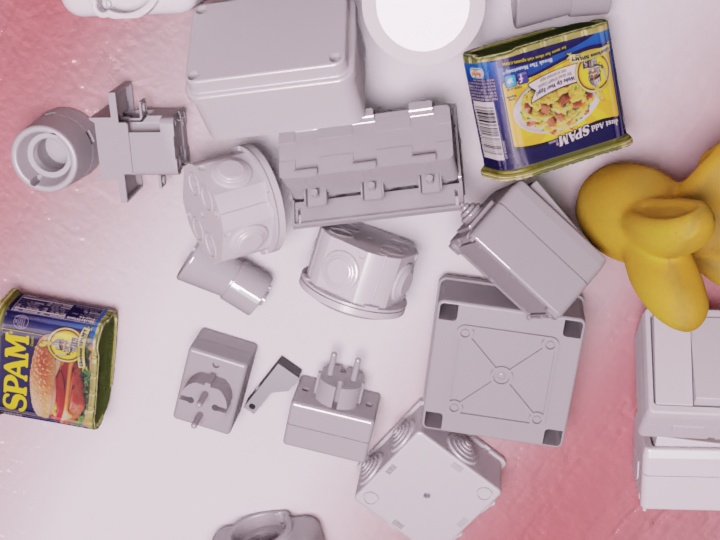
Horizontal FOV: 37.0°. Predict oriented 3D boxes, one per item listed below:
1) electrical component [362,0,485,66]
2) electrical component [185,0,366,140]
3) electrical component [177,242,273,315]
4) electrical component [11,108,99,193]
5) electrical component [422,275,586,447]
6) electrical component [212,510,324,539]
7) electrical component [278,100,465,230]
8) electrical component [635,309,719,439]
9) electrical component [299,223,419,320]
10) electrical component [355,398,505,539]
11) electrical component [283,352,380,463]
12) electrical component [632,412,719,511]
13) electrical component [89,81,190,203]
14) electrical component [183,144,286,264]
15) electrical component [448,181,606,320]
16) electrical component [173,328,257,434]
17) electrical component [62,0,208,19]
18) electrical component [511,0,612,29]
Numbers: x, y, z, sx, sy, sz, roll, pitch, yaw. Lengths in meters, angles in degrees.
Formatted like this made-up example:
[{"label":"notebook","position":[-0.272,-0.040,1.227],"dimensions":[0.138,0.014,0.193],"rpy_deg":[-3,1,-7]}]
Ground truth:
[{"label":"electrical component","position":[0.043,-0.180,0.715],"dimensions":[0.080,0.051,0.080],"rpy_deg":[3,111,7]},{"label":"electrical component","position":[-0.055,-0.139,0.721],"dimensions":[0.113,0.078,0.057],"rpy_deg":[-5,148,10]},{"label":"electrical component","position":[-0.100,0.005,0.813],"dimensions":[0.065,0.044,0.044],"rpy_deg":[33,112,-11]},{"label":"electrical component","position":[-0.223,-0.087,0.789],"dimensions":[0.055,0.047,0.055],"rpy_deg":[3,112,7]},{"label":"electrical component","position":[0.105,0.067,0.801],"dimensions":[0.109,0.056,0.108],"rpy_deg":[8,112,5]},{"label":"electrical component","position":[-0.077,0.240,0.894],"dimensions":[0.095,0.053,0.059],"rpy_deg":[-10,110,11]},{"label":"electrical component","position":[0.008,-0.077,0.747],"dimensions":[0.121,0.063,0.078],"rpy_deg":[-6,70,10]},{"label":"electrical component","position":[0.232,0.066,0.766],"dimensions":[0.062,0.096,0.061],"rpy_deg":[2,154,7]},{"label":"electrical component","position":[0.000,0.000,0.777],"dimensions":[0.080,0.080,0.051],"rpy_deg":[18,107,0]},{"label":"electrical component","position":[0.054,0.165,0.850],"dimensions":[0.100,0.048,0.099],"rpy_deg":[37,112,-9]},{"label":"electrical component","position":[-0.018,0.099,0.835],"dimensions":[0.066,0.047,0.076],"rpy_deg":[13,112,2]},{"label":"electrical component","position":[0.256,0.139,0.806],"dimensions":[0.096,0.061,0.061],"rpy_deg":[0,111,8]},{"label":"electrical component","position":[-0.157,-0.093,0.781],"dimensions":[0.064,0.042,0.081],"rpy_deg":[-1,112,4]},{"label":"electrical component","position":[-0.089,-0.046,0.765],"dimensions":[0.051,0.080,0.080],"rpy_deg":[-18,112,-25]},{"label":"electrical component","position":[0.109,-0.019,0.726],"dimensions":[0.096,0.062,0.061],"rpy_deg":[42,81,-5]},{"label":"electrical component","position":[-0.116,0.094,0.830],"dimensions":[0.047,0.076,0.065],"rpy_deg":[17,113,1]},{"label":"electrical component","position":[-0.153,-0.202,0.728],"dimensions":[0.095,0.059,0.053],"rpy_deg":[0,111,8]},{"label":"electrical component","position":[0.134,-0.184,0.708],"dimensions":[0.065,0.044,0.044],"rpy_deg":[-4,111,4]}]
